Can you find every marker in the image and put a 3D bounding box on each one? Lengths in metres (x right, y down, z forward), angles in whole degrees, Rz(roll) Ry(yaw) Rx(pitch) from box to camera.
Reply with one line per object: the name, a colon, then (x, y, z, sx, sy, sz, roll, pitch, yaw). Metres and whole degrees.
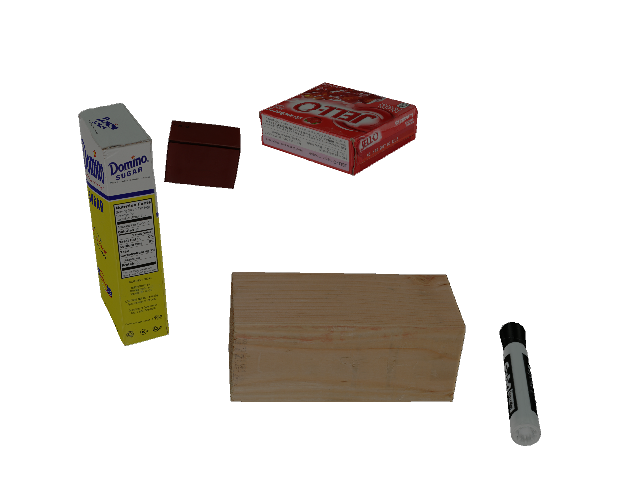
marker: (0.136, 0.094, 0.730, 0.020, 0.020, 0.121, 0, 30, 6)

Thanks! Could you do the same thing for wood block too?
wood block: (0.019, 0.090, 0.993, 0.206, 0.090, 0.091, 1, 30, -7)

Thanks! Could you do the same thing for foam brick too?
foam brick: (-0.127, -0.094, 1.159, 0.078, 0.051, 0.053, 6, 30, -6)

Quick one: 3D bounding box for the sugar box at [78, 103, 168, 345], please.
sugar box: (-0.161, -0.013, 0.870, 0.048, 0.176, 0.093, -14, 29, -19)

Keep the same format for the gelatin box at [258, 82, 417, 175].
gelatin box: (0.013, -0.082, 0.762, 0.089, 0.030, 0.073, 21, 37, 36)
